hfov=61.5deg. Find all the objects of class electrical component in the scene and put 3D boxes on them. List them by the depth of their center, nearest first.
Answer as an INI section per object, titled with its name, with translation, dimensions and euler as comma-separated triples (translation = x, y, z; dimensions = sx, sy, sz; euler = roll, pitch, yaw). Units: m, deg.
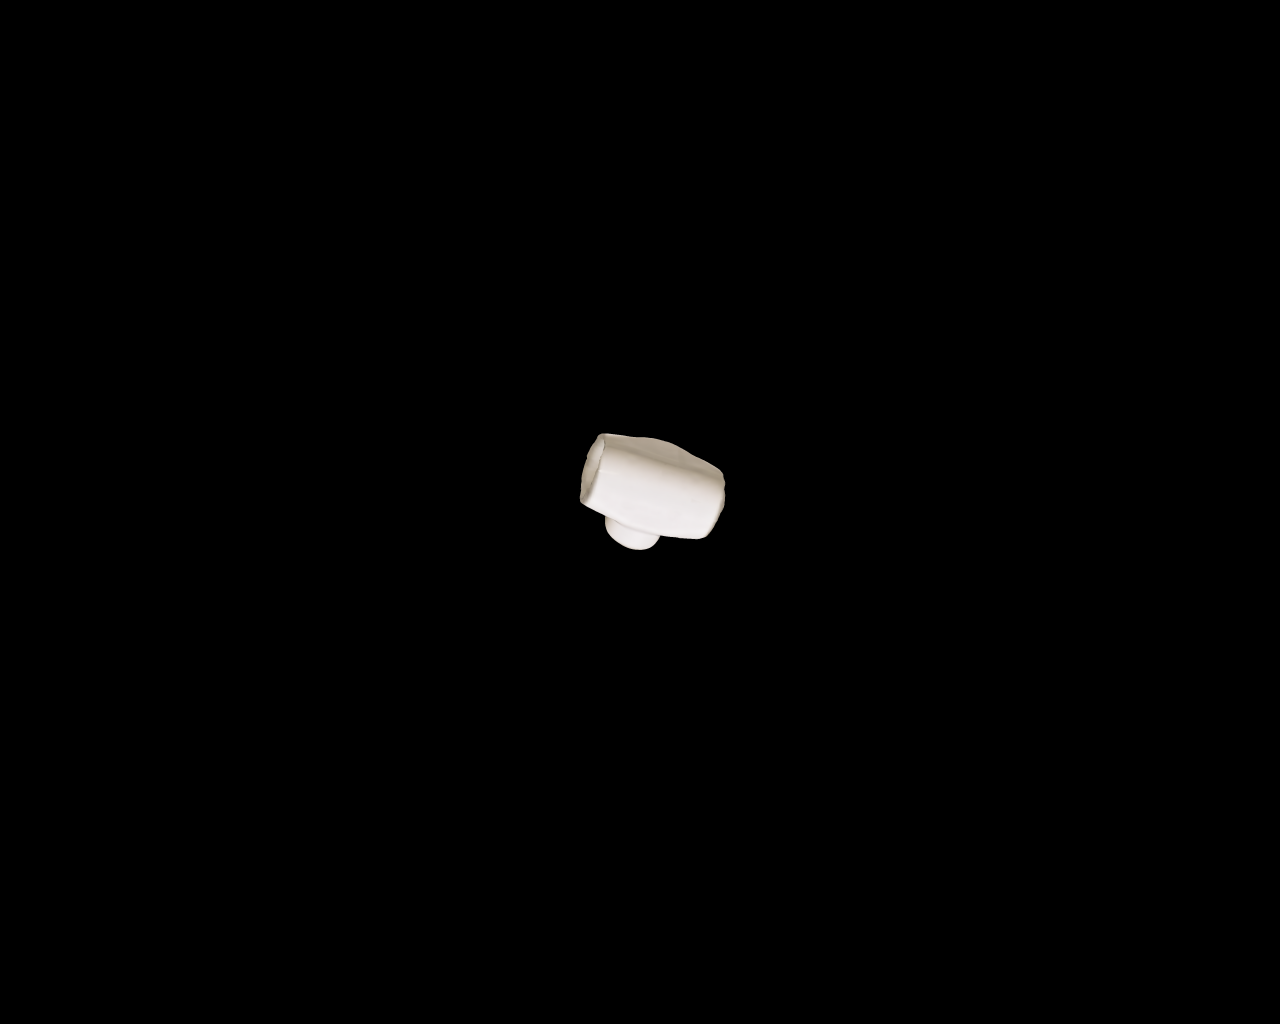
[electrical component]
translation = 0.001, -0.003, 0.650
dimensions = 0.077, 0.079, 0.044
euler = 17, 39, -14
